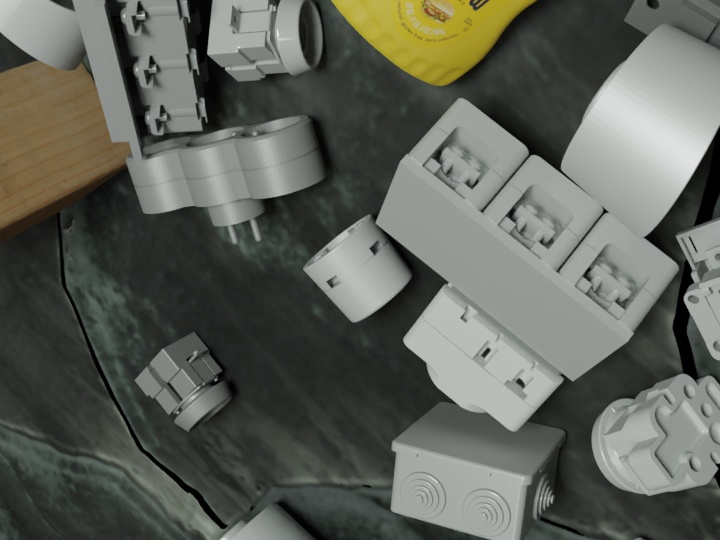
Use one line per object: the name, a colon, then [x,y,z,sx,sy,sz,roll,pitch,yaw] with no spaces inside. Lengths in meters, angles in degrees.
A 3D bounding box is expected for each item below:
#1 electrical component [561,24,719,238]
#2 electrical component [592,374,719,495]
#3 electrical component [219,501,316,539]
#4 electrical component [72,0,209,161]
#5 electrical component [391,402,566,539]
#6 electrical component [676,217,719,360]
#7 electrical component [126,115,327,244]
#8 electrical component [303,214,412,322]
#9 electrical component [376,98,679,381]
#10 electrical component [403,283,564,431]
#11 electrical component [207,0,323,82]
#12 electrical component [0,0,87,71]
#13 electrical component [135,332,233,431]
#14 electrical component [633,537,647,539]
electrical component: [0.149,-0.072,0.543,0.064,0.099,0.099,38,125,14]
electrical component: [0.174,0.099,0.629,0.058,0.078,0.057,53,144,-2]
electrical component: [-0.080,0.222,0.804,0.064,0.099,0.099,48,125,8]
electrical component: [-0.129,-0.137,0.652,0.063,0.078,0.121,-3,143,-2]
electrical component: [0.074,0.127,0.677,0.100,0.100,0.048,11,105,23]
electrical component: [0.204,0.013,0.576,0.042,0.064,0.081,-24,101,33]
electrical component: [-0.084,-0.052,0.700,0.138,0.052,0.073,-5,110,29]
electrical component: [0.000,0.000,0.681,0.055,0.055,0.047,-34,99,35]
electrical component: [0.092,-0.018,0.604,0.150,0.061,0.089,39,160,6]
electrical component: [0.079,0.050,0.666,0.089,0.050,0.055,39,124,6]
electrical component: [-0.055,-0.139,0.644,0.055,0.066,0.048,0,78,19]
electrical component: [-0.207,-0.177,0.680,0.099,0.099,0.064,48,119,-1]
electrical component: [-0.127,0.085,0.792,0.055,0.048,0.066,50,125,7]
electrical component: [0.188,0.225,0.696,0.077,0.043,0.079,39,124,6]
